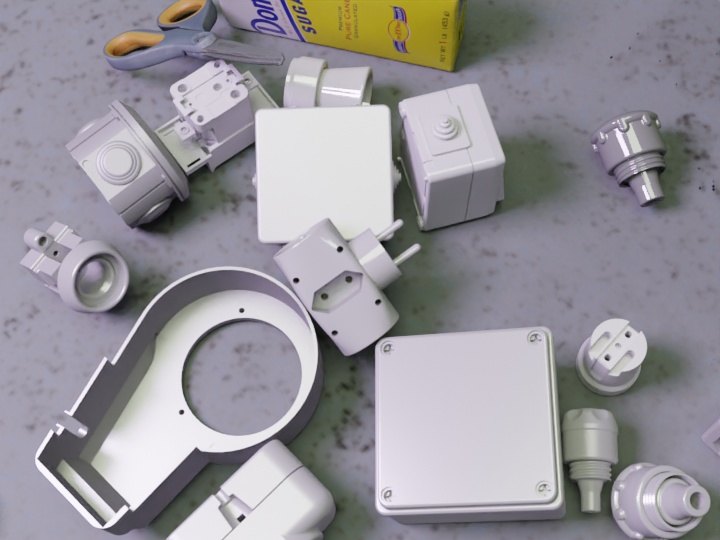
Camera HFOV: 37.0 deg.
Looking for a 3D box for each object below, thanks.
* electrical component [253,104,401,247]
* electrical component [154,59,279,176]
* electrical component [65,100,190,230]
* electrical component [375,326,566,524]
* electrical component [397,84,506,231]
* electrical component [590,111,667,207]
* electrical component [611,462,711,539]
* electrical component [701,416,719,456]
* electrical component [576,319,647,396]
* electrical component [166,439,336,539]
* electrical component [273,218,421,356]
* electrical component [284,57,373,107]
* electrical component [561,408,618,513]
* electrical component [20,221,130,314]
[{"bbox_3d":[-0.022,-0.061,0.717,0.100,0.048,0.099,-2,88,2],"label":"electrical component"},{"bbox_3d":[-0.100,-0.109,0.744,0.081,0.063,0.042,-36,70,-11],"label":"electrical component"},{"bbox_3d":[-0.155,-0.070,0.722,0.051,0.080,0.080,-38,72,-8],"label":"electrical component"},{"bbox_3d":[0.067,0.095,0.651,0.109,0.056,0.108,-5,67,13],"label":"electrical component"},{"bbox_3d":[0.062,-0.077,0.708,0.061,0.096,0.061,-14,68,-5],"label":"electrical component"},{"bbox_3d":[0.188,-0.074,0.731,0.048,0.048,0.062,-16,75,-5],"label":"electrical component"},{"bbox_3d":[0.181,0.136,0.632,0.048,0.062,0.048,4,76,-15],"label":"electrical component"},{"bbox_3d":[0.269,0.100,0.655,0.076,0.047,0.083,-42,72,-13],"label":"electrical component"},{"bbox_3d":[0.159,0.054,0.678,0.040,0.046,0.040,-1,68,3],"label":"electrical component"},{"bbox_3d":[-0.062,0.157,0.640,0.095,0.053,0.059,-43,73,-14],"label":"electrical component"},{"bbox_3d":[0.000,0.000,0.672,0.079,0.043,0.077,-36,98,3],"label":"electrical component"},{"bbox_3d":[-0.022,-0.125,0.758,0.055,0.045,0.045,11,69,7],"label":"electrical component"},{"bbox_3d":[0.141,0.117,0.660,0.035,0.035,0.061,2,71,3],"label":"electrical component"},{"bbox_3d":[-0.182,0.001,0.700,0.055,0.066,0.048,19,65,45],"label":"electrical component"}]
